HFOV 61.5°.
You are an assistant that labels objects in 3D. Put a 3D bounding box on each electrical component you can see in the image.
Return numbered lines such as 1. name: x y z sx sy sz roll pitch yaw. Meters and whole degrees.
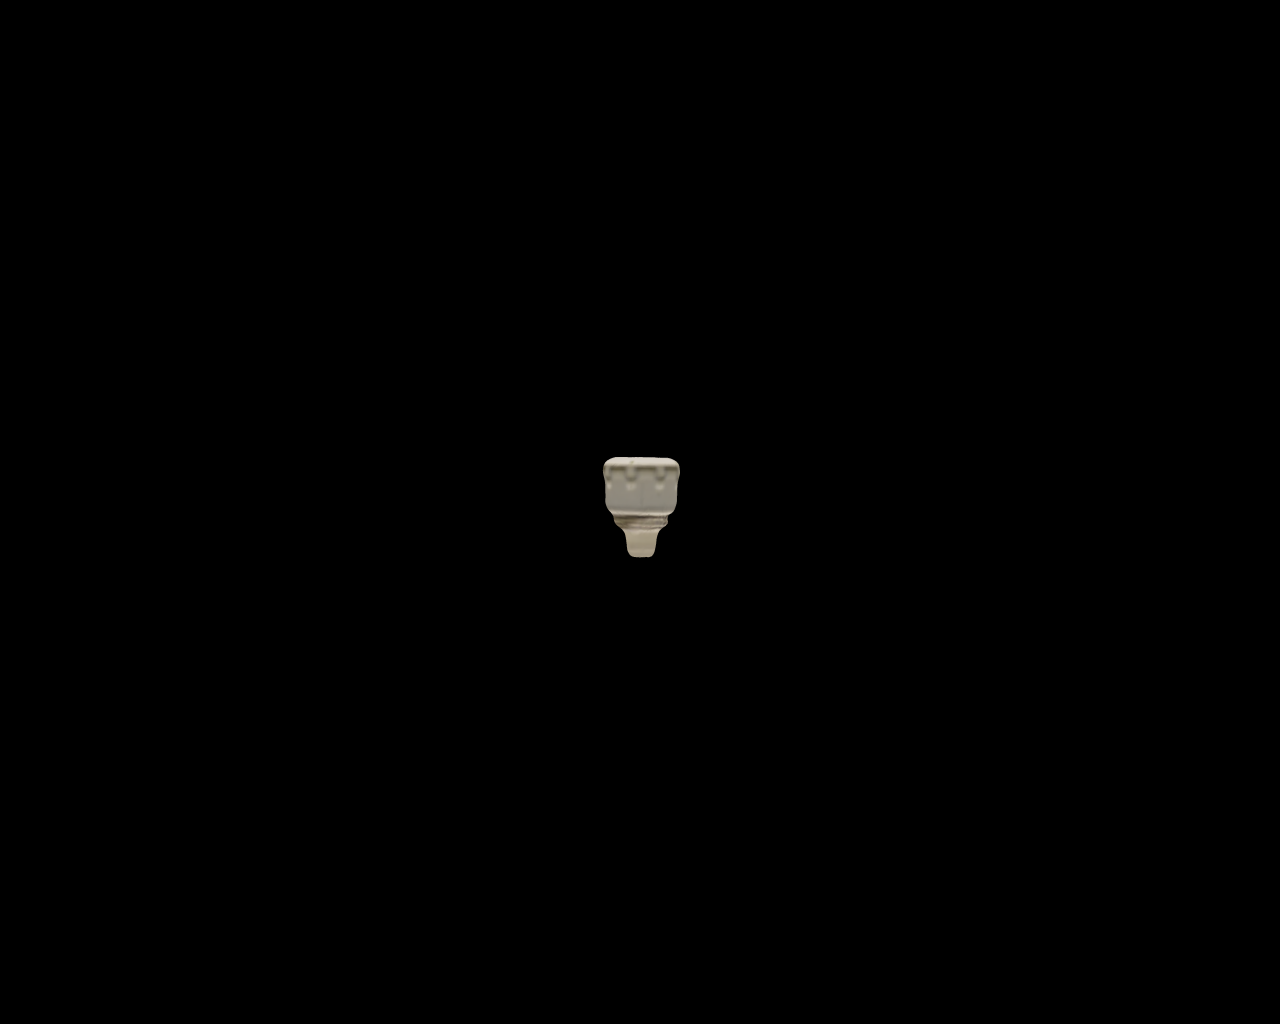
1. electrical component: 0.001 -0.003 0.650 0.048 0.062 0.048 0 2 0
